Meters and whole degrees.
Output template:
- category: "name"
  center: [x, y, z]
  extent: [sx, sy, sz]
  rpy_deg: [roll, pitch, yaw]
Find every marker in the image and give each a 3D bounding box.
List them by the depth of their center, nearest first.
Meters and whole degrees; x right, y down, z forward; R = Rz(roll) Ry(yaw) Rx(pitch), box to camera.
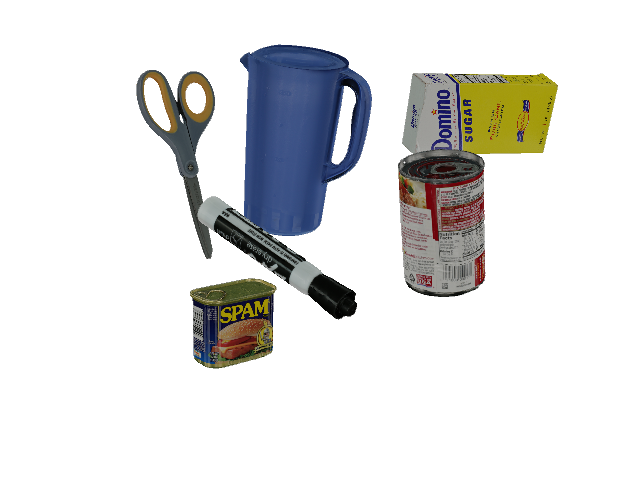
- category: "marker"
  center: [-0.026, 0.010, 0.632]
  extent: [0.121, 0.020, 0.020]
  rpy_deg: [34, 18, 29]

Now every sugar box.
- category: "sugar box"
  center: [0.192, -0.152, 1.285]
  extent: [0.176, 0.093, 0.048]
  rpy_deg: [-4, 29, -20]

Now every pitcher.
- category: "pitcher"
  center: [-0.030, -0.132, 1.426]
  extent: [0.144, 0.243, 0.149]
  rpy_deg: [-3, 24, -22]

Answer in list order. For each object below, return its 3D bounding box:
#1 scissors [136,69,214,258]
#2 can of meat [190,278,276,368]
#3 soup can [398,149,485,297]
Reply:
- category: "scissors"
  center: [-0.127, -0.091, 1.123]
  extent: [0.096, 0.202, 0.016]
  rpy_deg: [-33, 14, -33]
- category: "can of meat"
  center: [-0.103, 0.098, 1.263]
  extent: [0.101, 0.084, 0.058]
  rpy_deg: [-10, 19, -37]
- category: "soup can"
  center: [0.099, -0.014, 0.856]
  extent: [0.068, 0.102, 0.068]
  rpy_deg: [-4, 24, 2]
